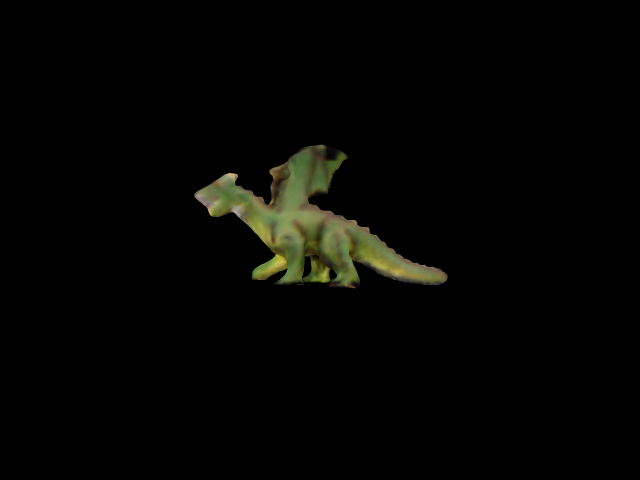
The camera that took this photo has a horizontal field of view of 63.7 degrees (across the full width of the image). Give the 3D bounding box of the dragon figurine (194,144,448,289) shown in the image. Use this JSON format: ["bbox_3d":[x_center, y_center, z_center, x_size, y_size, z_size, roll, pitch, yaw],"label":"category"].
[{"bbox_3d":[0.003,-0.043,0.850,0.410,0.244,0.121,0,-7,-5],"label":"dragon figurine"}]
